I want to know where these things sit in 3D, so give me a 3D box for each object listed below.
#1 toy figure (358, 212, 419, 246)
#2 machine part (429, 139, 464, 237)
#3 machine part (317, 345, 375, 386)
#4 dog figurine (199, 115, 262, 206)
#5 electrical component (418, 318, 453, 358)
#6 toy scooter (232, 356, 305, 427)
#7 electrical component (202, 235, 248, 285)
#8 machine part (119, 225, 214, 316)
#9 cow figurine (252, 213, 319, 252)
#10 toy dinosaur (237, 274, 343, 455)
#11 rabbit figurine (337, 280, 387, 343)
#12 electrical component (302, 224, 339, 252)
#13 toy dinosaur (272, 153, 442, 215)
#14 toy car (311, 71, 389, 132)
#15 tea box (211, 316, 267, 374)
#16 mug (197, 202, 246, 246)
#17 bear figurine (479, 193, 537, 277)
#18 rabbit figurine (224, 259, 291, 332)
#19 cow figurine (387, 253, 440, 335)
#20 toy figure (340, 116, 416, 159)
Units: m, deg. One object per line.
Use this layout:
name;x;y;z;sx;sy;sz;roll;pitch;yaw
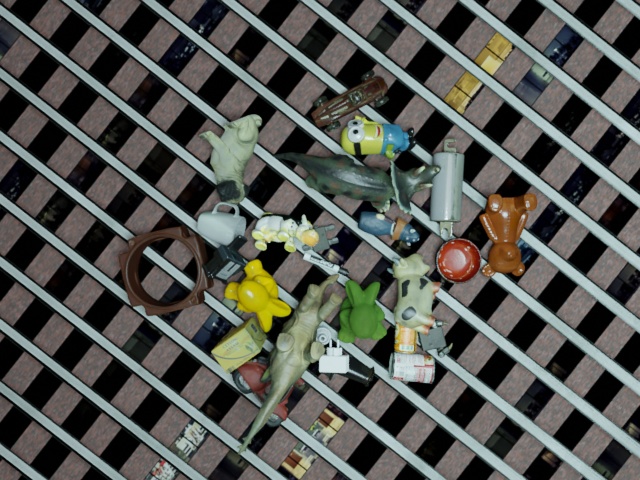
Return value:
toy figure;0.172;-0.032;1.332;0.155;0.064;0.058;15;76;0
machine part;0.312;-0.128;1.325;0.079;0.079;0.243;2;91;0
machine part;0.068;0.321;1.347;0.139;0.039;0.084;19;82;2
dog figurine;-0.195;-0.195;1.322;0.172;0.121;0.190;-22;105;3
electrical component;0.287;0.242;1.342;0.078;0.045;0.102;-8;91;-2
toy scooter;-0.119;0.355;1.327;0.135;0.075;0.184;-38;92;-3
electrical component;-0.214;0.046;1.282;0.119;0.074;0.048;-41;54;9
machine part;-0.376;0.075;1.318;0.201;0.087;0.201;-13;90;-2
cow figurine;-0.076;-0.025;1.309;0.168;0.068;0.098;2;49;17
toy dinosaur;-0.063;0.260;1.236;0.105;0.198;0.471;32;55;0
rabbit figurine;0.108;0.176;1.278;0.121;0.170;0.159;3;91;-1
electrical component;-0.003;-0.004;1.351;0.094;0.021;0.063;-16;90;1
toy dinosaur;0.077;-0.146;1.267;0.405;0.192;0.131;10;88;-2
toy car;0.075;-0.344;1.336;0.202;0.053;0.089;-27;94;-1
tea box;-0.188;0.246;1.278;0.098;0.169;0.068;-34;92;-2
mug;-0.244;-0.041;1.316;0.107;0.081;0.109;14;117;8
bear figurine;0.452;-0.008;1.303;0.120;0.132;0.195;1;84;3
rabbit figurine;-0.154;0.139;1.277;0.122;0.173;0.162;-37;86;-4
cow figurine;0.222;0.120;1.301;0.127;0.085;0.195;15;58;0
toy figure;0.141;-0.244;1.321;0.180;0.082;0.089;4;127;-8
